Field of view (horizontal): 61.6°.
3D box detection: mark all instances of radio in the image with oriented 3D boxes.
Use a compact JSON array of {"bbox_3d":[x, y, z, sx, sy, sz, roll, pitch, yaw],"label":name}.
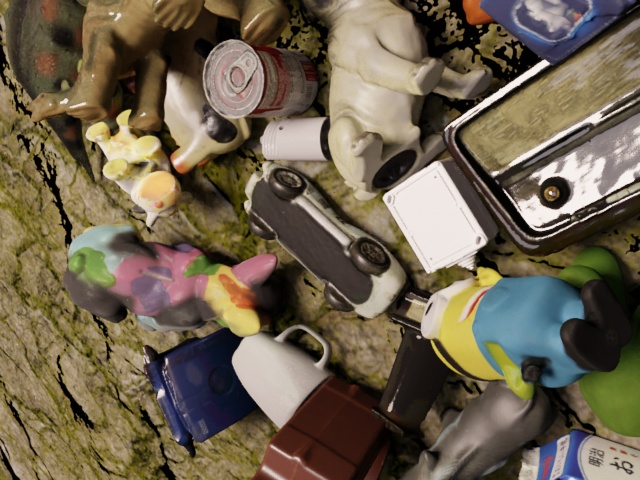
[{"bbox_3d":[0.220,-0.090,0.388,0.229,0.073,0.131,-33,87,36],"label":"radio"}]

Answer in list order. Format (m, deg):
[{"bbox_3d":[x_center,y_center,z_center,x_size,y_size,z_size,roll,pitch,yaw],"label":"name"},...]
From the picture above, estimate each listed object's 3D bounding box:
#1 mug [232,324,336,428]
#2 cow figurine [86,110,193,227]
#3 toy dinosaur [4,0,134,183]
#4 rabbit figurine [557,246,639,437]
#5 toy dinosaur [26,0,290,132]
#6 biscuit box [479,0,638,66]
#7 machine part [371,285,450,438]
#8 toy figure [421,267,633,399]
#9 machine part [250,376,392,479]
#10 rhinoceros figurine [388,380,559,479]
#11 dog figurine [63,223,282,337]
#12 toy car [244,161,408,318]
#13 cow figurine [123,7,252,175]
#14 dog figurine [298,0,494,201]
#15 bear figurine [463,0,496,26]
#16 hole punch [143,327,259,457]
[{"bbox_3d":[-0.042,0.142,0.603,0.107,0.081,0.109,34,105,24],"label":"mug"},{"bbox_3d":[-0.197,-0.068,0.611,0.167,0.068,0.098,50,166,36],"label":"cow figurine"},{"bbox_3d":[-0.271,-0.232,0.576,0.131,0.192,0.404,27,113,24],"label":"toy dinosaur"},{"bbox_3d":[0.249,0.069,0.392,0.159,0.121,0.170,44,120,21],"label":"rabbit figurine"},{"bbox_3d":[-0.112,-0.241,0.431,0.471,0.105,0.198,-29,73,28],"label":"toy dinosaur"},{"bbox_3d":[0.164,-0.198,0.311,0.059,0.202,0.063,33,158,-10],"label":"biscuit box"},{"bbox_3d":[0.094,0.117,0.516,0.084,0.039,0.139,17,78,19],"label":"machine part"},{"bbox_3d":[0.144,0.072,0.408,0.180,0.082,0.089,-14,96,68],"label":"toy figure"},{"bbox_3d":[-0.005,0.259,0.536,0.087,0.201,0.201,22,112,21],"label":"machine part"},{"bbox_3d":[0.138,0.196,0.493,0.073,0.112,0.190,42,111,12],"label":"rhinoceros figurine"},{"bbox_3d":[-0.149,0.047,0.590,0.219,0.191,0.108,-1,68,38],"label":"dog figurine"},{"bbox_3d":[-0.001,-0.002,0.557,0.202,0.056,0.073,42,125,16],"label":"toy car"},{"bbox_3d":[-0.135,-0.183,0.566,0.127,0.085,0.194,-25,97,15],"label":"cow figurine"},{"bbox_3d":[0.031,-0.153,0.489,0.172,0.121,0.191,-51,62,26],"label":"dog figurine"},{"bbox_3d":[0.118,-0.223,0.402,0.132,0.120,0.195,-23,95,36],"label":"bear figurine"},{"bbox_3d":[-0.131,0.169,0.642,0.092,0.116,0.142,-20,92,24],"label":"hole punch"}]
